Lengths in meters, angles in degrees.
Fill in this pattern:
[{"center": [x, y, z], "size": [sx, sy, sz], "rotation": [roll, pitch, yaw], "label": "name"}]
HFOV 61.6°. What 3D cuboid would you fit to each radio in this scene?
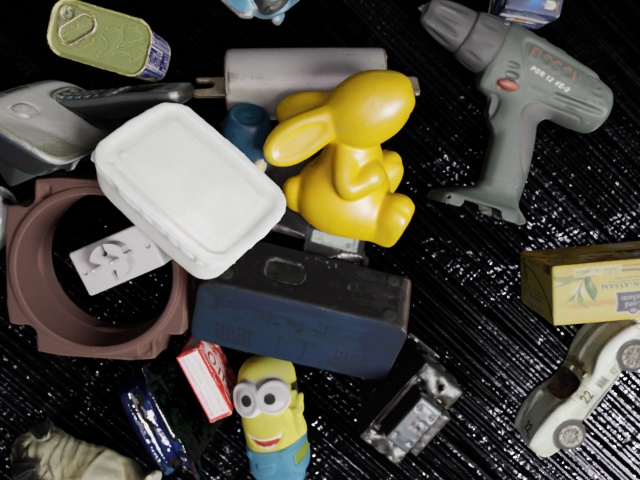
[{"center": [-0.021, 0.076, 0.592], "size": [0.230, 0.073, 0.131], "rotation": [13, 140, -3], "label": "radio"}]

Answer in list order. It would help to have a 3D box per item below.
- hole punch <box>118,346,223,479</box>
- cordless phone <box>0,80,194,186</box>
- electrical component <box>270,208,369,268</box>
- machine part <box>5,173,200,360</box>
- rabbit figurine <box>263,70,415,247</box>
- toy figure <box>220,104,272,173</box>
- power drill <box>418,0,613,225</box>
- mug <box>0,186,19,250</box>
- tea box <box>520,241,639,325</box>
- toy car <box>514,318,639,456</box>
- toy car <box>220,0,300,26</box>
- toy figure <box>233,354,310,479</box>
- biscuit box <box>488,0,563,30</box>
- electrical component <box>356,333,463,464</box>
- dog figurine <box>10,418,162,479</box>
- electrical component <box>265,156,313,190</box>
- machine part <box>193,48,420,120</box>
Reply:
[{"center": [-0.185, 0.201, 0.627], "size": [0.092, 0.116, 0.142], "rotation": [-20, 99, 11], "label": "hole punch"}, {"center": [-0.229, -0.121, 0.543], "size": [0.184, 0.147, 0.088], "rotation": [-5, 115, 17], "label": "cordless phone"}, {"center": [-0.001, -0.002, 0.608], "size": [0.119, 0.047, 0.075], "rotation": [11, 63, -4], "label": "electrical component"}, {"center": [-0.240, 0.028, 0.610], "size": [0.202, 0.087, 0.200], "rotation": [5, 100, 1], "label": "machine part"}, {"center": [0.030, -0.097, 0.540], "size": [0.162, 0.122, 0.173], "rotation": [16, 137, -4], "label": "rabbit figurine"}, {"center": [-0.085, -0.072, 0.589], "size": [0.058, 0.064, 0.154], "rotation": [2, 137, -14], "label": "toy figure"}, {"center": [0.187, -0.131, 0.594], "size": [0.232, 0.086, 0.207], "rotation": [18, 91, -6], "label": "power drill"}, {"center": [-0.400, -0.023, 0.610], "size": [0.107, 0.081, 0.109], "rotation": [-34, 91, -6], "label": "mug"}, {"center": [0.327, 0.045, 0.607], "size": [0.170, 0.098, 0.068], "rotation": [-6, 98, 2], "label": "tea box"}, {"center": [0.309, 0.167, 0.638], "size": [0.056, 0.073, 0.201], "rotation": [33, 98, -5], "label": "toy car"}, {"center": [-0.042, -0.293, 0.549], "size": [0.162, 0.103, 0.109], "rotation": [-38, 92, 1], "label": "toy car"}, {"center": [-0.057, 0.223, 0.646], "size": [0.082, 0.089, 0.180], "rotation": [-15, 108, -12], "label": "toy figure"}, {"center": [0.233, -0.334, 0.564], "size": [0.063, 0.059, 0.202], "rotation": [8, 99, -2], "label": "biscuit box"}, {"center": [0.097, 0.180, 0.610], "size": [0.058, 0.134, 0.115], "rotation": [37, 95, -6], "label": "electrical component"}, {"center": [-0.275, 0.308, 0.666], "size": [0.191, 0.121, 0.172], "rotation": [18, 133, 28], "label": "dog figurine"}, {"center": [-0.031, -0.080, 0.624], "size": [0.063, 0.021, 0.094], "rotation": [-16, 98, 2], "label": "electrical component"}, {"center": [-0.015, -0.169, 0.583], "size": [0.243, 0.079, 0.079], "rotation": [-1, 99, 0], "label": "machine part"}]
